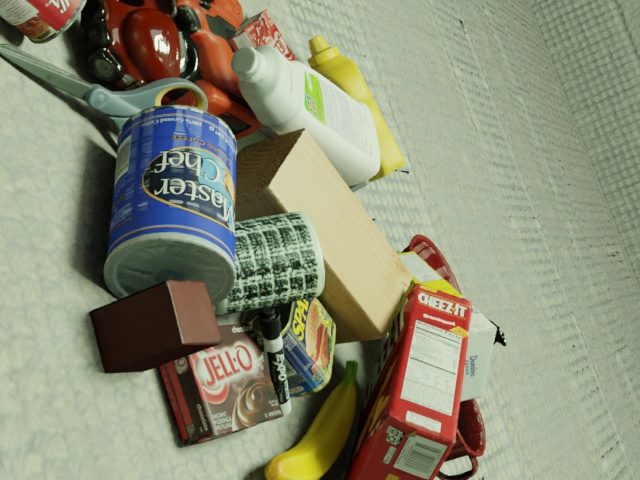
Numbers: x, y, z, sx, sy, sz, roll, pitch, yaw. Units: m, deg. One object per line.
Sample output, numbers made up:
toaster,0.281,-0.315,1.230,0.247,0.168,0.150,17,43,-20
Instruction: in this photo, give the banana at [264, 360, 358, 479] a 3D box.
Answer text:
banana,-0.006,0.186,0.991,0.197,0.037,0.069,-48,130,-59

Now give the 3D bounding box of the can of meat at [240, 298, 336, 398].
can of meat,-0.029,0.088,1.020,0.084,0.058,0.102,55,27,-32

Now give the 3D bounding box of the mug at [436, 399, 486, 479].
mug,0.136,0.222,1.210,0.117,0.082,0.093,64,24,-7

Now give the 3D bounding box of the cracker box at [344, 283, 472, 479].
cracker box,0.081,0.169,1.046,0.072,0.164,0.213,21,34,-1

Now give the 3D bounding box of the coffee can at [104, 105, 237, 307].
coffee can,-0.119,-0.025,0.871,0.102,0.103,0.140,42,34,-43

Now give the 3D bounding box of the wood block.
wood block,-0.007,0.001,1.067,0.206,0.090,0.090,52,46,-27

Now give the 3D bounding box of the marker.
marker,-0.040,0.109,0.955,0.020,0.020,0.121,-77,166,-53

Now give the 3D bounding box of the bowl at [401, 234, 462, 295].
bowl,0.130,0.076,1.354,0.162,0.055,0.162,46,32,-40

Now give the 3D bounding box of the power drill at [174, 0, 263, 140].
power drill,-0.125,-0.201,1.067,0.184,0.057,0.187,23,49,-57

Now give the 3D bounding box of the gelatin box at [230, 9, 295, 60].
gelatin box,-0.066,-0.221,1.240,0.073,0.030,0.089,60,25,-17

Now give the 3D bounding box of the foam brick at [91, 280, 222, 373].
foam brick,-0.125,0.066,0.812,0.052,0.078,0.051,9,62,-62

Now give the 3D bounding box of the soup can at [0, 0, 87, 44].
soup can,-0.239,-0.210,0.827,0.102,0.069,0.068,40,36,-44

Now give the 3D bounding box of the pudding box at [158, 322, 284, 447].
pudding box,-0.085,0.119,0.896,0.113,0.039,0.090,3,66,-64

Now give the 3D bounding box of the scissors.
scissors,-0.169,-0.130,0.895,0.016,0.096,0.201,41,-4,47

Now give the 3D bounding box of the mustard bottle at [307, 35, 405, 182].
mustard bottle,0.035,-0.167,1.336,0.191,0.058,0.096,63,-17,-7

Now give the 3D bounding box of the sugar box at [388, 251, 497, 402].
sugar box,0.126,0.094,1.196,0.176,0.048,0.093,-132,-138,-53

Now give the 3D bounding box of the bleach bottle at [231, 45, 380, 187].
bleach bottle,-0.018,-0.139,1.100,0.250,0.068,0.102,33,41,-58
